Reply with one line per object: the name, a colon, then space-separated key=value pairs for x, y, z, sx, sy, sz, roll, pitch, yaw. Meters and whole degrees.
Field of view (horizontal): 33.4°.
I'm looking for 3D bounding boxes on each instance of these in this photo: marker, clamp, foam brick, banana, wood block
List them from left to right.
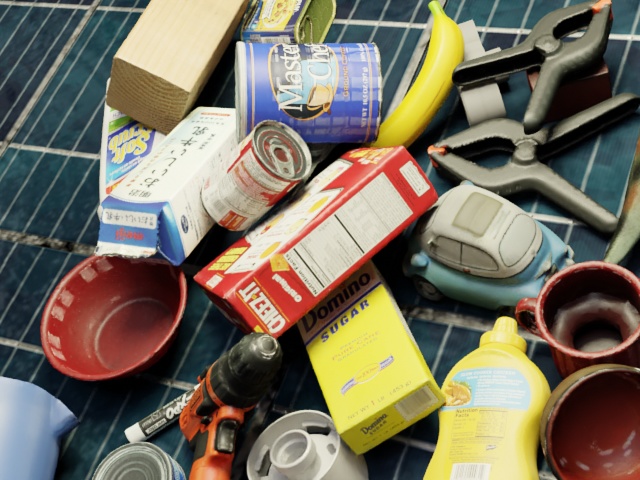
marker: x=-0.133 y=0.160 z=1.032 sx=0.121 sy=0.020 sz=0.020 roll=-32 pitch=50 yaw=-4
wood block: x=-0.155 y=-0.231 z=1.212 sx=0.090 sy=0.091 sz=0.206 roll=26 pitch=57 yaw=-3
banana: x=0.101 y=-0.151 z=1.116 sx=0.070 sy=0.037 sz=0.198 roll=35 pitch=98 yaw=51
clamp: x=0.215 y=-0.088 z=1.064 sx=0.210 sy=0.036 sz=0.164 roll=10 pitch=60 yaw=25
clamp: x=0.218 y=-0.185 z=1.066 sx=0.120 sy=0.039 sz=0.171 roll=36 pitch=71 yaw=30
foam brick: x=0.255 y=-0.163 z=1.094 sx=0.078 sy=0.051 sz=0.053 roll=-16 pitch=52 yaw=10

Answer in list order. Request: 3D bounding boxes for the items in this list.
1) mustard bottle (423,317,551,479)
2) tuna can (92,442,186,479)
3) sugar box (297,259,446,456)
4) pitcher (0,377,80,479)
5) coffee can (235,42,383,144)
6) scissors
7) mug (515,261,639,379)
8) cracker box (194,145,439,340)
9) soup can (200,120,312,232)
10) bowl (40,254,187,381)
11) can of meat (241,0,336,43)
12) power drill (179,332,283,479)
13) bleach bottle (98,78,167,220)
mustard bottle: x=0.145 y=0.151 z=0.902 sx=0.096 sy=0.058 sz=0.191 roll=-7 pitch=52 yaw=32
tuna can: x=-0.168 y=0.231 z=0.984 sx=0.086 sy=0.033 sz=0.086 roll=-11 pitch=52 yaw=14
sugar box: x=0.039 y=0.100 z=0.967 sx=0.093 sy=0.048 sz=0.176 roll=-32 pitch=41 yaw=6
pitcher: x=-0.322 y=0.256 z=0.970 sx=0.149 sy=0.144 sz=0.243 roll=-34 pitch=43 yaw=43
coffee can: x=-0.014 y=-0.148 z=1.080 sx=0.140 sy=0.103 sz=0.103 roll=-1 pitch=52 yaw=-7
scissors: x=-0.013 y=-0.095 z=1.132 sx=0.096 sy=0.016 sz=0.201 roll=2 pitch=34 yaw=37
mug: x=0.224 y=0.076 z=0.911 sx=0.117 sy=0.081 sz=0.093 roll=9 pitch=59 yaw=27
cracker box: x=-0.007 y=0.001 z=1.017 sx=0.213 sy=0.072 sz=0.164 roll=-41 pitch=13 yaw=-9
soup can: x=-0.064 y=-0.061 z=1.046 sx=0.102 sy=0.068 sz=0.068 roll=-41 pitch=38 yaw=40
bowl: x=-0.201 y=0.084 z=1.091 sx=0.162 sy=0.055 sz=0.162 roll=-11 pitch=52 yaw=14
can of meat: x=-0.039 y=-0.263 z=1.282 sx=0.084 sy=0.057 sz=0.102 roll=5 pitch=57 yaw=27
power drill: x=-0.080 y=0.188 z=0.904 sx=0.057 sy=0.185 sz=0.187 roll=15 pitch=54 yaw=-15
bleach bottle: x=-0.199 y=-0.087 z=1.213 sx=0.103 sy=0.068 sz=0.251 roll=-13 pitch=54 yaw=13
